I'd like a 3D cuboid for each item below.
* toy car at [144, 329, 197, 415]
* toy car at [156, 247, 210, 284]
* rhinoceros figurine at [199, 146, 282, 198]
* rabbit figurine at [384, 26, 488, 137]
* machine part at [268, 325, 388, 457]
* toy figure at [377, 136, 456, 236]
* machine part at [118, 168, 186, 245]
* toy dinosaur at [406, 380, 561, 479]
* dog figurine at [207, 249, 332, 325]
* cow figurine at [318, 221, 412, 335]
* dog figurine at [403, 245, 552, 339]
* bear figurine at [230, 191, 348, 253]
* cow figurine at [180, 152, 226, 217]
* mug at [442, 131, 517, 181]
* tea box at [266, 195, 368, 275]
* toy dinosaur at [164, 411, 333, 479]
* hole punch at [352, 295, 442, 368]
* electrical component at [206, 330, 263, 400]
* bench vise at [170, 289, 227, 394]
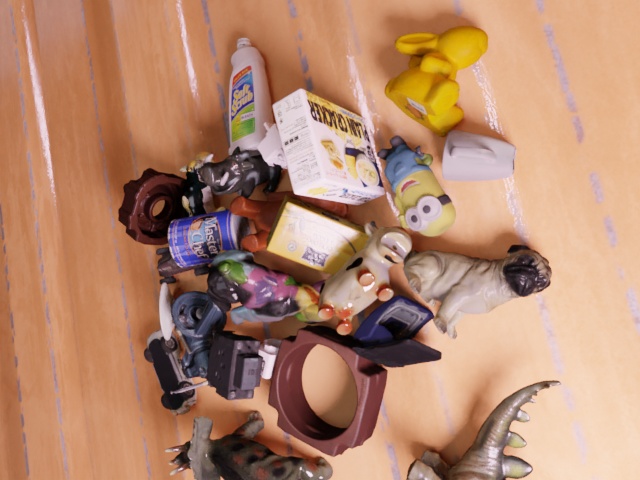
[{"bbox_3d":[-0.343,0.302,1.237,0.073,0.056,0.202,-34,72,21],"label":"toy car"},{"bbox_3d":[-0.318,0.048,1.225,0.202,0.053,0.089,-14,83,38],"label":"toy car"},{"bbox_3d":[-0.151,-0.130,1.058,0.073,0.190,0.112,54,133,19],"label":"rhinoceros figurine"},{"bbox_3d":[0.200,-0.282,0.895,0.173,0.121,0.163,-51,53,5],"label":"rabbit figurine"},{"bbox_3d":[0.013,0.270,0.989,0.201,0.087,0.201,16,95,32],"label":"machine part"},{"bbox_3d":[0.166,-0.091,0.910,0.180,0.089,0.082,68,150,27],"label":"toy figure"},{"bbox_3d":[-0.363,-0.072,1.201,0.056,0.179,0.179,26,102,34],"label":"machine part"},{"bbox_3d":[0.235,0.405,0.833,0.199,0.105,0.470,18,107,25],"label":"toy dinosaur"},{"bbox_3d":[-0.076,0.093,0.994,0.219,0.191,0.108,-1,53,25],"label":"dog figurine"},{"bbox_3d":[0.078,0.052,0.904,0.195,0.085,0.127,-46,25,21],"label":"cow figurine"},{"bbox_3d":[0.244,0.045,0.855,0.190,0.121,0.172,-37,72,11],"label":"dog figurine"},{"bbox_3d":[-0.055,-0.058,1.026,0.196,0.132,0.120,-26,75,35],"label":"bear figurine"},{"bbox_3d":[-0.269,-0.115,1.182,0.068,0.098,0.167,-15,81,36],"label":"cow figurine"},{"bbox_3d":[0.252,-0.132,0.846,0.107,0.109,0.080,8,87,20],"label":"mug"},{"bbox_3d":[-0.002,-0.003,0.966,0.169,0.068,0.098,20,103,-12],"label":"tea box"},{"bbox_3d":[-0.115,0.434,1.002,0.405,0.192,0.131,13,97,34],"label":"toy dinosaur"},{"bbox_3d":[0.128,0.157,0.898,0.116,0.142,0.092,-23,56,35],"label":"hole punch"},{"bbox_3d":[-0.161,0.236,1.016,0.134,0.058,0.114,2,87,54],"label":"electrical component"},{"bbox_3d":[-0.242,0.182,1.125,0.240,0.129,0.224,-58,39,38],"label":"bench vise"}]
